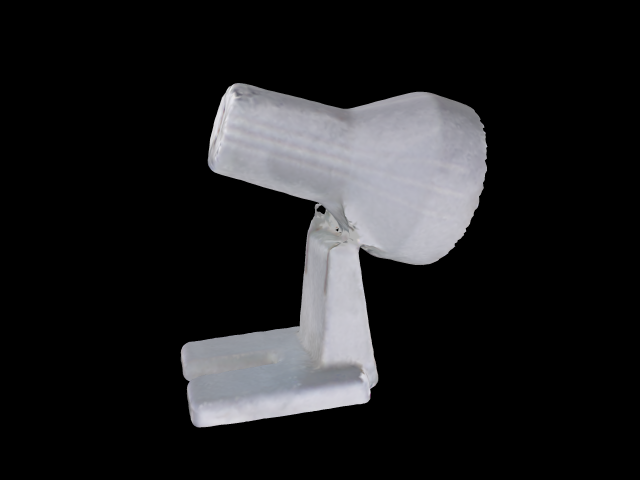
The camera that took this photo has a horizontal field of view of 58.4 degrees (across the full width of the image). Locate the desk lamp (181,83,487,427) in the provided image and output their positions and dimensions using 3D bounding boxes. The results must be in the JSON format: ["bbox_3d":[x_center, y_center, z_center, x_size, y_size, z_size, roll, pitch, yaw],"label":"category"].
[{"bbox_3d":[0.004,0.001,0.400,0.203,0.214,0.117,-5,15,-18],"label":"desk lamp"}]
